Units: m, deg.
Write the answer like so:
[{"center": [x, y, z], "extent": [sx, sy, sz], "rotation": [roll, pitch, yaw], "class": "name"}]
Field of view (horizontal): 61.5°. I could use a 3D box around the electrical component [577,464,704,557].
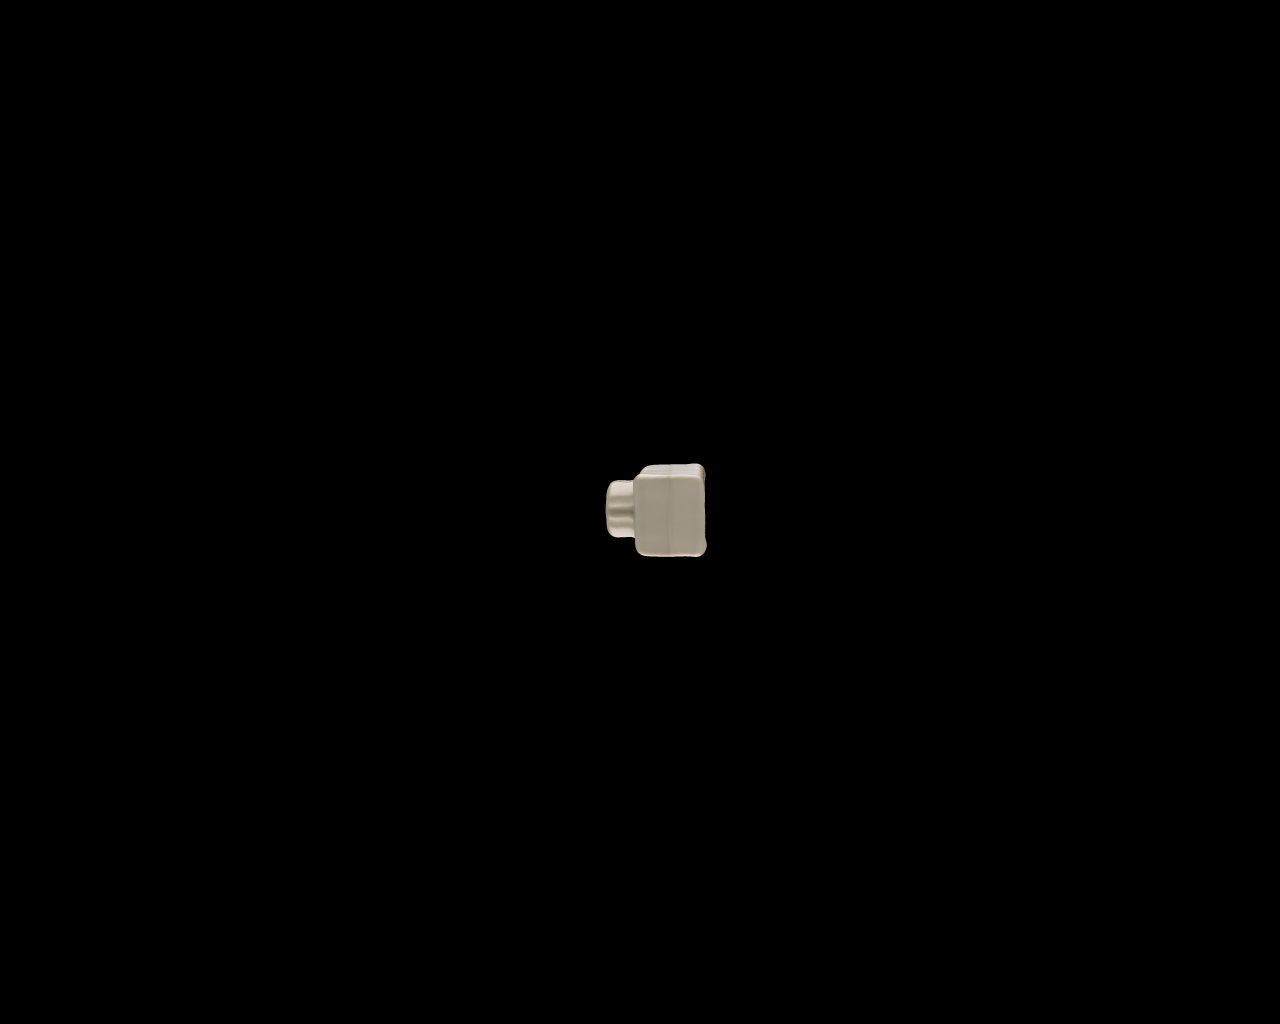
[{"center": [0.001, -0.003, 0.650], "extent": [0.076, 0.047, 0.083], "rotation": [0, 7, 4], "class": "electrical component"}]
